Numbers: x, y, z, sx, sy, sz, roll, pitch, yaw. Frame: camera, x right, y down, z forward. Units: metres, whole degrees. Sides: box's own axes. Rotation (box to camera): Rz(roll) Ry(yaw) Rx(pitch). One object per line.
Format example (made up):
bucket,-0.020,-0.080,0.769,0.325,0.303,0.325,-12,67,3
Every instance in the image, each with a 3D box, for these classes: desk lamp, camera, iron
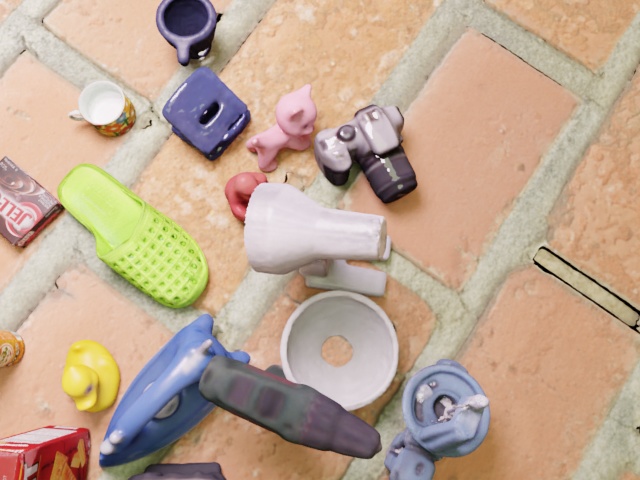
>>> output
desk lamp,0.007,0.003,0.785,0.203,0.213,0.118,8,79,0
camera,0.079,-0.123,0.869,0.143,0.101,0.137,-25,81,-6
iron,-0.219,0.221,0.772,0.118,0.141,0.258,43,81,7

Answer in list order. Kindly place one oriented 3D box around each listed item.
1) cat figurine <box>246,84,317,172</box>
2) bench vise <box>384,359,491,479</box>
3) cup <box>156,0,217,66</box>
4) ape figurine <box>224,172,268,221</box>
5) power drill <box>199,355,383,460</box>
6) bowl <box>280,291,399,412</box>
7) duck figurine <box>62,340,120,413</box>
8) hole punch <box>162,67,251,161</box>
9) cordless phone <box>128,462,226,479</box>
cat figurine,-0.053,-0.173,0.866,0.128,0.118,0.067,-36,82,-8
bench vise,0.162,0.258,0.737,0.121,0.220,0.207,10,79,1
cup,-0.203,-0.315,0.900,0.091,0.095,0.118,1,79,-1
ape figurine,-0.109,-0.073,0.858,0.076,0.092,0.078,44,81,7
power drill,-0.037,0.213,0.745,0.229,0.208,0.076,20,79,2
bowl,0.026,0.159,0.826,0.167,0.075,0.167,0,79,-2
duck figurine,-0.331,0.191,0.802,0.077,0.086,0.104,-17,80,-5
hole punch,-0.171,-0.194,0.880,0.101,0.091,0.109,38,80,6
cordless phone,-0.193,0.346,0.726,0.147,0.185,0.094,-5,79,-3
